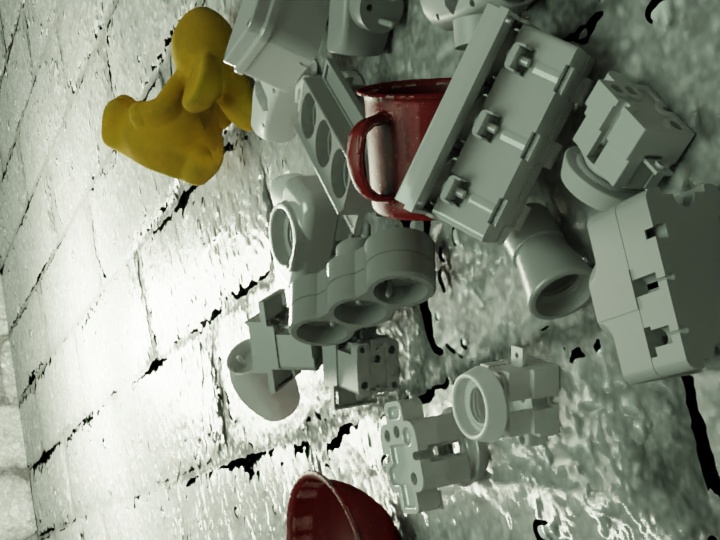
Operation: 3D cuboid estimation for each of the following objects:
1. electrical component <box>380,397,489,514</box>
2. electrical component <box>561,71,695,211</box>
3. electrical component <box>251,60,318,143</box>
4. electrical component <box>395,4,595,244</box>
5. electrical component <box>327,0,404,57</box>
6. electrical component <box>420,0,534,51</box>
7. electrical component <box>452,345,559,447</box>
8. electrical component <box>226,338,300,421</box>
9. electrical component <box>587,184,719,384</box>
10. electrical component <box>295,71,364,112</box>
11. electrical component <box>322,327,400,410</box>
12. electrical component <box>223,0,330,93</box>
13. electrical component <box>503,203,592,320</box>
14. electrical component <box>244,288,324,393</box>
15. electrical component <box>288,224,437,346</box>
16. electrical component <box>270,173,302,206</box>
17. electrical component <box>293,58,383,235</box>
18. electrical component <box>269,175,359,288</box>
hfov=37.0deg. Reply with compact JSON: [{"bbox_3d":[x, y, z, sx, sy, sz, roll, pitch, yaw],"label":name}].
[{"bbox_3d":[0.054,0.128,0.760,0.058,0.057,0.078,-26,72,62],"label":"electrical component"},{"bbox_3d":[0.138,-0.064,0.570,0.066,0.048,0.055,60,137,39],"label":"electrical component"},{"bbox_3d":[-0.074,-0.169,0.968,0.079,0.043,0.077,65,148,34],"label":"electrical component"},{"bbox_3d":[0.080,-0.080,0.618,0.063,0.079,0.121,30,102,24],"label":"electrical component"},{"bbox_3d":[0.007,-0.198,0.802,0.079,0.043,0.077,37,127,55],"label":"electrical component"},{"bbox_3d":[0.076,-0.160,0.672,0.077,0.043,0.079,0,95,63],"label":"electrical component"},{"bbox_3d":[0.092,0.082,0.677,0.048,0.055,0.066,14,108,62],"label":"electrical component"},{"bbox_3d":[-0.086,0.091,1.029,0.077,0.043,0.079,62,-145,-42],"label":"electrical component"},{"bbox_3d":[0.155,0.008,0.544,0.056,0.050,0.089,-31,68,61],"label":"electrical component"},{"bbox_3d":[-0.025,-0.141,0.873,0.040,0.046,0.040,21,114,61],"label":"electrical component"},{"bbox_3d":[0.000,0.074,0.872,0.064,0.042,0.081,13,108,61],"label":"electrical component"},{"bbox_3d":[-0.061,-0.213,0.870,0.078,0.057,0.113,-32,40,60],"label":"electrical component"},{"bbox_3d":[0.109,-0.008,0.644,0.044,0.044,0.065,111,148,-42],"label":"electrical component"},{"bbox_3d":[-0.059,0.060,0.911,0.064,0.042,0.081,0,106,24],"label":"electrical component"},{"bbox_3d":[0.000,0.000,0.815,0.138,0.052,0.073,-29,49,40],"label":"electrical component"},{"bbox_3d":[-0.060,-0.068,0.965,0.078,0.040,0.040,35,126,56],"label":"electrical component"},{"bbox_3d":[-0.001,-0.094,0.805,0.121,0.063,0.078,-117,33,-47],"label":"electrical component"},{"bbox_3d":[-0.039,-0.031,0.909,0.053,0.059,0.095,50,138,48],"label":"electrical component"}]
